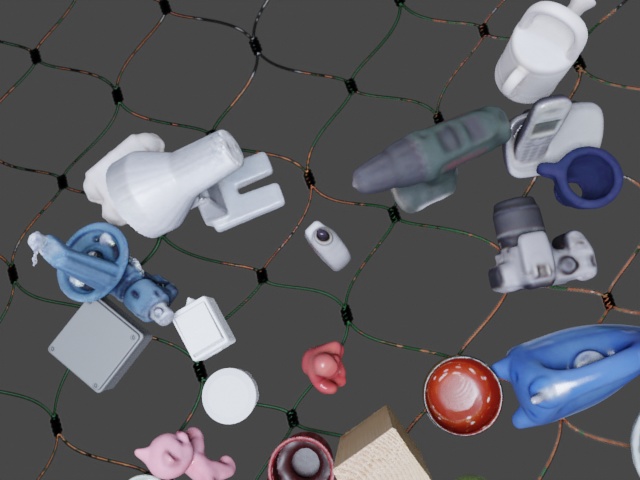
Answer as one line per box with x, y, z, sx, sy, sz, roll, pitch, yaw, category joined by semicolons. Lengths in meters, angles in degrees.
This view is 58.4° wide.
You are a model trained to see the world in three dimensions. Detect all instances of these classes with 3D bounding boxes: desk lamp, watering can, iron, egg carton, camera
-0.173;-0.083;0.831;0.203;0.213;0.118;-23;80;0;desk lamp
0.330;-0.291;0.840;0.101;0.194;0.173;18;83;7;watering can
0.380;0.175;0.789;0.258;0.141;0.118;-22;80;0;iron
-0.298;-0.099;0.915;0.150;0.069;0.107;-42;81;-3;egg carton
0.318;0.003;0.841;0.143;0.101;0.137;-11;80;2;camera

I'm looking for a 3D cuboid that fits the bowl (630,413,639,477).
0.506;0.289;0.797;0.167;0.075;0.167;-1;81;4;bowl

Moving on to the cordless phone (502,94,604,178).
0.347;-0.162;0.823;0.147;0.185;0.094;-14;80;2;cordless phone

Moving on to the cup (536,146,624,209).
0.373;-0.086;0.855;0.117;0.095;0.092;12;82;6;cup

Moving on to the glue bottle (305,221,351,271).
0.008;0.003;0.826;0.078;0.173;0.037;44;86;9;glue bottle

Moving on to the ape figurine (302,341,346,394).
0.009;0.184;0.838;0.076;0.092;0.078;28;84;8;ape figurine

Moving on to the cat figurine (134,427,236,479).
-0.193;0.319;0.818;0.127;0.118;0.067;36;85;9;cat figurine

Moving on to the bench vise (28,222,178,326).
-0.299;0.040;0.817;0.207;0.220;0.121;17;83;7;bench vise

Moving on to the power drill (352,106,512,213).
0.151;-0.104;0.815;0.229;0.208;0.075;-27;80;-1;power drill
